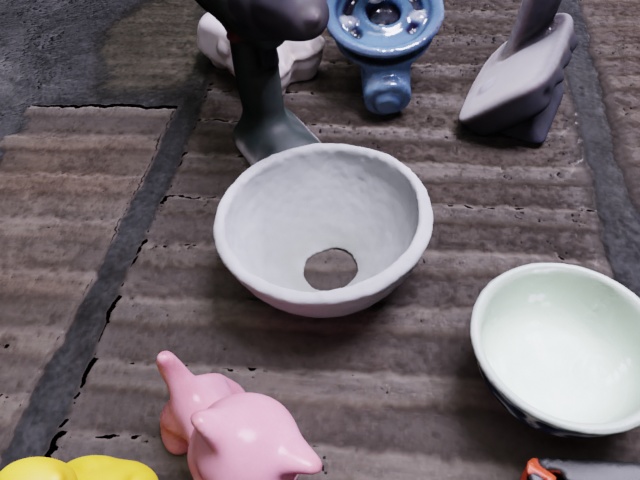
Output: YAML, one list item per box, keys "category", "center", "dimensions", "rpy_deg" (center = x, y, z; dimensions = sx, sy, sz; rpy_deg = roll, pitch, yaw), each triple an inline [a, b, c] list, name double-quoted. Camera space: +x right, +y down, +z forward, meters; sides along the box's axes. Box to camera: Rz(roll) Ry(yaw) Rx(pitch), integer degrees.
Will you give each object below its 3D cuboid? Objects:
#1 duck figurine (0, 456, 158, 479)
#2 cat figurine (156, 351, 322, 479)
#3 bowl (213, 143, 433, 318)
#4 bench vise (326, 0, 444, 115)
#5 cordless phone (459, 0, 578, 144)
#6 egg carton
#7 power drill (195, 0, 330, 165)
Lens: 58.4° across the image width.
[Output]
- category: "duck figurine"
  center: [-0.151, 0.155, 0.334]
  dimensions: [0.104, 0.086, 0.077]
  rpy_deg: [-13, 49, -6]
- category: "cat figurine"
  center: [-0.056, 0.114, 0.339]
  dimensions: [0.067, 0.118, 0.127]
  rpy_deg: [-37, 55, -23]
- category: "bowl"
  center: [0.004, 0.002, 0.459]
  dimensions: [0.167, 0.075, 0.167]
  rpy_deg: [-3, 49, 3]
- category: "bench vise"
  center: [0.052, -0.270, 0.594]
  dimensions: [0.121, 0.220, 0.207]
  rpy_deg: [-17, 50, -8]
- category: "cordless phone"
  center: [0.196, -0.199, 0.540]
  dimensions: [0.094, 0.185, 0.148]
  rpy_deg: [15, 52, 18]
- category: "egg carton"
  center: [-0.073, -0.229, 0.670]
  dimensions: [0.107, 0.069, 0.150]
  rpy_deg: [-38, 56, -24]
- category: "power drill"
  center: [-0.050, -0.161, 0.517]
  dimensions: [0.076, 0.209, 0.229]
  rpy_deg: [-26, 52, -16]
